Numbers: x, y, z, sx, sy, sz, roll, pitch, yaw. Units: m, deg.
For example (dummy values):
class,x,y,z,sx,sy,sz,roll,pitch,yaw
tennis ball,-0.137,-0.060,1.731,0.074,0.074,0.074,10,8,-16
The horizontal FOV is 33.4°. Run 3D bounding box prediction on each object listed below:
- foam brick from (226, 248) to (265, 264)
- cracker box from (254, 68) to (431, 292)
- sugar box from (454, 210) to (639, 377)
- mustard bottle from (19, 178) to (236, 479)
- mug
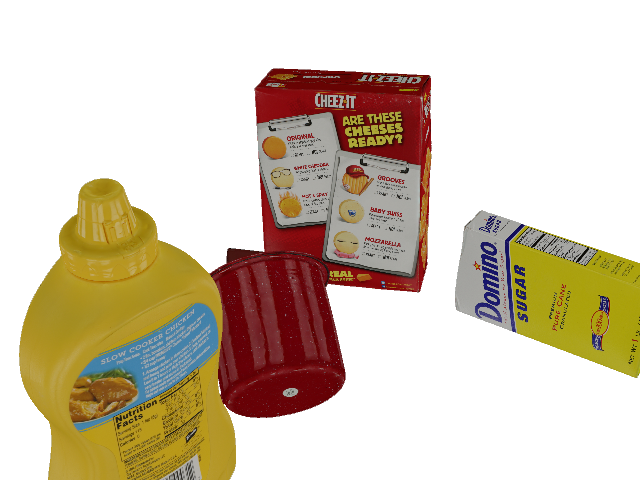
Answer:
class,x,y,z,sx,sy,sz,roll,pitch,yaw
foam brick,-0.057,0.052,0.911,0.053,0.078,0.051,5,14,-6
cracker box,0.026,-0.060,1.069,0.164,0.214,0.072,5,29,12
sugar box,0.207,0.045,0.938,0.176,0.093,0.048,18,34,25
mustard bottle,-0.088,0.057,0.490,0.096,0.192,0.058,-27,44,-32
mug,-0.040,0.070,0.706,0.117,0.081,0.093,-27,-31,22
